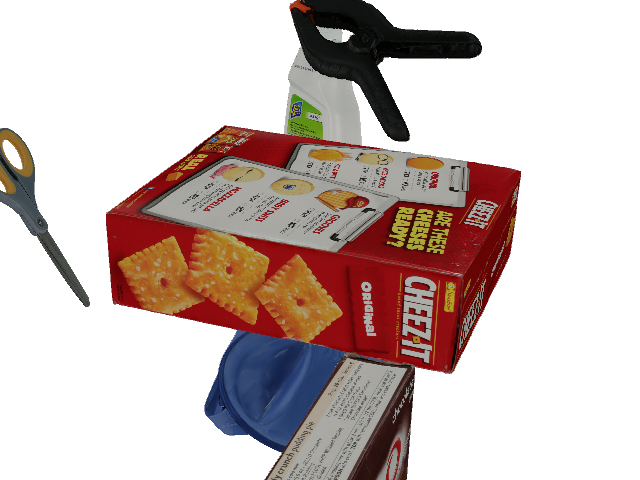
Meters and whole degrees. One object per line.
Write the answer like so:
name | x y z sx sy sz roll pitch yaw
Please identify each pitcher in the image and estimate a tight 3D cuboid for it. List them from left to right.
pitcher | 0.000 0.055 0.875 0.149 0.145 0.242 10 33 5

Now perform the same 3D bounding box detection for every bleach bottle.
bleach bottle | 0.006 -0.104 1.132 0.103 0.251 0.067 20 24 40

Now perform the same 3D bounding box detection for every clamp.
clamp | 0.051 -0.170 0.930 0.120 0.172 0.039 -40 -23 -19

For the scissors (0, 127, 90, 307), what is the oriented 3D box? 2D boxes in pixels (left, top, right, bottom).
scissors | -0.283 -0.032 1.073 0.016 0.201 0.096 -24 28 25

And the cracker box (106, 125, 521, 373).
cracker box | 0.001 -0.002 0.663 0.214 0.072 0.164 11 27 18

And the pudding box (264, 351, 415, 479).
pudding box | 0.008 0.115 0.463 0.039 0.090 0.113 11 30 15
